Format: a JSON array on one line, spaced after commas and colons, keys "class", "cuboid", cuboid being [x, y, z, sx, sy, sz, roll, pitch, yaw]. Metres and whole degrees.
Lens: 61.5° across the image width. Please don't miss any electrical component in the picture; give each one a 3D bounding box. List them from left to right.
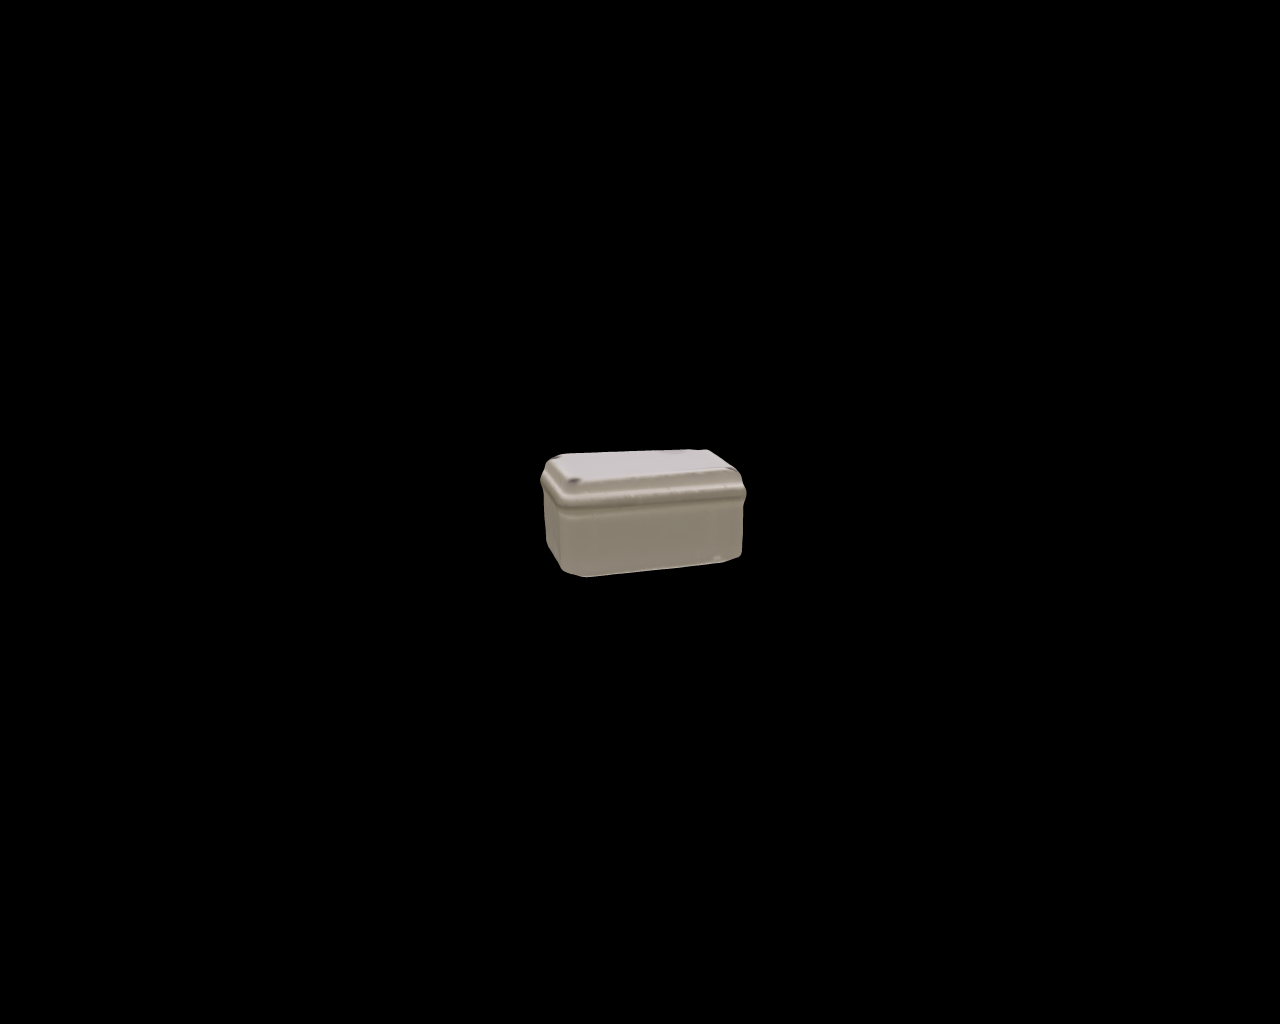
[{"class": "electrical component", "cuboid": [0.001, -0.003, 0.650, 0.113, 0.057, 0.078, -4, 16, -14]}]
